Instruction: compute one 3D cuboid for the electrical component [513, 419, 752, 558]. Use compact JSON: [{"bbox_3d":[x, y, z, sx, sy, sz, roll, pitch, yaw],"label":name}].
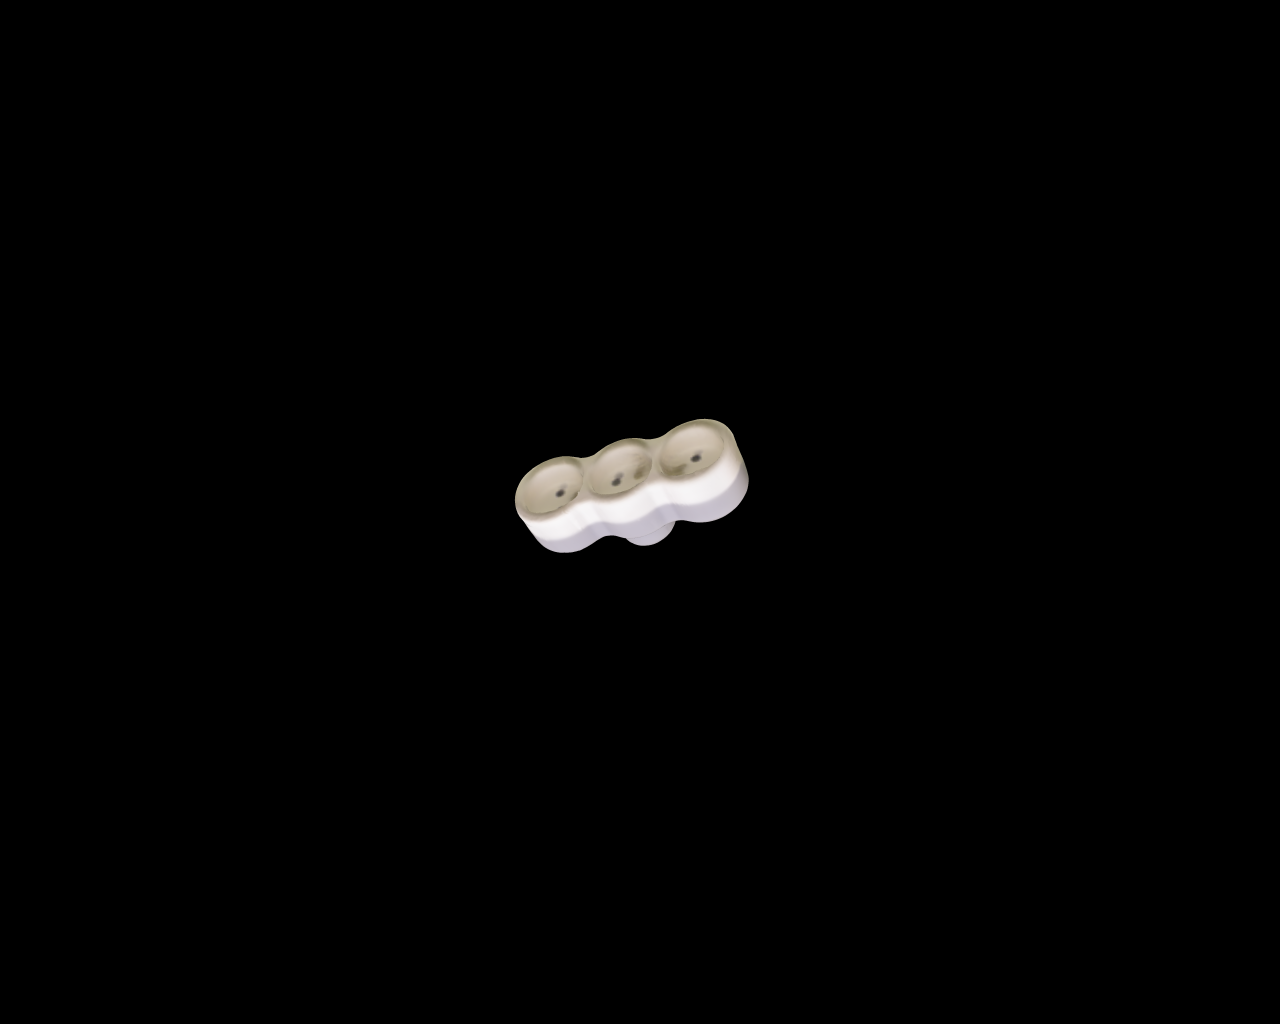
[{"bbox_3d":[0.001,-0.003,0.650,0.138,0.052,0.073,-14,-43,15],"label":"electrical component"}]
